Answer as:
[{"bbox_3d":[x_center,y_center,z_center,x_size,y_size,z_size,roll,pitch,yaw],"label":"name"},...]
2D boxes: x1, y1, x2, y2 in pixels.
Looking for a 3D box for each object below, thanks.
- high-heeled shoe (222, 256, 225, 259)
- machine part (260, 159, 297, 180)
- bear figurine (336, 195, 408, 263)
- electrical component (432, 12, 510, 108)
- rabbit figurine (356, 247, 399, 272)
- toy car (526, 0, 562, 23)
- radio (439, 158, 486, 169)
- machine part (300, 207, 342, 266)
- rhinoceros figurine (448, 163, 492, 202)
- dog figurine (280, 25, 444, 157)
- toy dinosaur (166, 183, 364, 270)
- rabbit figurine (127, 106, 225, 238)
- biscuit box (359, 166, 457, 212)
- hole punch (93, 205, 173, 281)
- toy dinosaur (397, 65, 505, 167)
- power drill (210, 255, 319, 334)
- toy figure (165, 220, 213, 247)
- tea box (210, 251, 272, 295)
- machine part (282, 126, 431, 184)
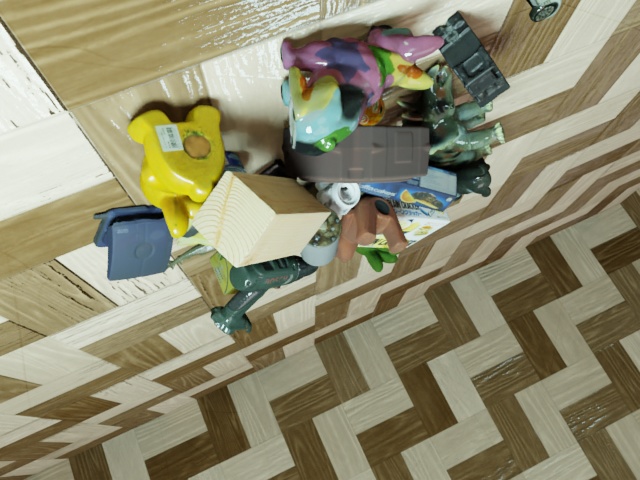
[{"bbox_3d":[-0.087,-0.012,1.176,0.248,0.086,0.145,-12,152,-45],"label":"high-heeled shoe"},{"bbox_3d":[-0.107,-0.087,0.944,0.139,0.084,0.039,-37,-175,1],"label":"machine part"},{"bbox_3d":[0.071,-0.002,1.109,0.120,0.132,0.196,17,138,-32],"label":"bear figurine"},{"bbox_3d":[0.241,-0.276,0.847,0.058,0.115,0.134,-33,158,24],"label":"electrical component"},{"bbox_3d":[0.153,-0.001,1.443,0.121,0.159,0.170,-26,179,-32],"label":"rabbit figurine"},{"bbox_3d":[0.285,-0.364,0.735,0.056,0.073,0.201,-36,159,27],"label":"toy car"},{"bbox_3d":[0.272,-0.149,1.291,0.230,0.073,0.131,-17,160,-22],"label":"radio"},{"bbox_3d":[-0.002,-0.003,0.986,0.079,0.079,0.243,-24,167,-7],"label":"machine part"},{"bbox_3d":[0.267,-0.115,1.129,0.190,0.073,0.112,-5,-177,34],"label":"rhinoceros figurine"},{"bbox_3d":[0.060,-0.206,0.711,0.219,0.192,0.108,-10,147,-5],"label":"dog figurine"},{"bbox_3d":[-0.075,-0.044,1.059,0.471,0.105,0.198,-17,159,-27],"label":"toy dinosaur"},{"bbox_3d":[-0.196,-0.089,0.756,0.122,0.162,0.173,-27,-177,-39],"label":"rabbit figurine"},{"bbox_3d":[0.158,-0.113,1.028,0.203,0.059,0.062,13,151,-10],"label":"biscuit box"},{"bbox_3d":[-0.310,0.003,0.910,0.142,0.092,0.115,-6,149,-38],"label":"hole punch"},{"bbox_3d":[0.248,-0.202,1.069,0.192,0.131,0.404,-12,171,10],"label":"toy dinosaur"},{"bbox_3d":[-0.125,0.113,1.159,0.207,0.086,0.232,-43,156,25],"label":"power drill"},{"bbox_3d":[-0.162,-0.034,0.878,0.180,0.082,0.089,13,141,-22],"label":"toy figure"},{"bbox_3d":[-0.159,0.064,1.246,0.169,0.098,0.068,-1,148,-49],"label":"tea box"},{"bbox_3d":[0.057,-0.138,0.859,0.201,0.087,0.202,-10,-164,-41],"label":"machine part"}]
